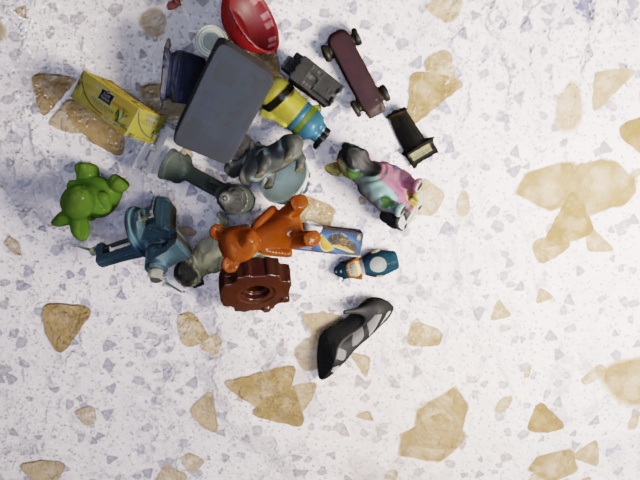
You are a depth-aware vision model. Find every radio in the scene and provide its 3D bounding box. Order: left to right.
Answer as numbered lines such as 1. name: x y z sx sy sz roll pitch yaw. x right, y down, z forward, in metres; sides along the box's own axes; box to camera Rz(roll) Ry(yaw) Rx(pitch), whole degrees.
1. radio: -0.198 -0.280 1.108 0.131 0.073 0.229 24 116 -21

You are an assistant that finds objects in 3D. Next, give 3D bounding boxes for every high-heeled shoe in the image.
1. high-heeled shoe: 0.085 0.243 1.327 0.145 0.086 0.248 2 124 -33

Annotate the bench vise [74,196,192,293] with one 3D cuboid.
1. bench vise: -0.404 0.015 1.191 0.241 0.128 0.224 -16 65 10

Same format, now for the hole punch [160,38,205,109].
1. hole punch: -0.295 -0.345 1.147 0.092 0.116 0.142 9 103 -13

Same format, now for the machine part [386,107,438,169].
1. machine part: 0.207 -0.238 1.225 0.084 0.039 0.138 -33 104 14

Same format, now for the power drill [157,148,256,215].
1. power drill: -0.237 -0.120 1.150 0.207 0.232 0.086 22 93 9

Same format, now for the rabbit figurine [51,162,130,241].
1. rabbit figurine: -0.518 -0.086 1.163 0.121 0.170 0.159 33 99 -8

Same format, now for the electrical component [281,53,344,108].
1. electrical component: -0.020 -0.343 1.153 0.134 0.115 0.058 35 95 -9

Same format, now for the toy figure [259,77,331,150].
1. toy figure: -0.053 -0.282 1.179 0.180 0.082 0.089 38 130 -7

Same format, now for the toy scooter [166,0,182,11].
1. toy scooter: -0.272 -0.549 1.119 0.184 0.075 0.135 2 102 1

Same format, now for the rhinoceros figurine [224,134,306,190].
1. rhinoceros figurine: -0.124 -0.176 1.179 0.190 0.073 0.112 -19 68 19

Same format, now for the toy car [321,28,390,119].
1. toy car: 0.080 -0.364 1.183 0.089 0.053 0.202 -29 98 6

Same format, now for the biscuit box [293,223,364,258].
1. biscuit box: -0.003 -0.004 1.256 0.203 0.063 0.059 6 100 -4

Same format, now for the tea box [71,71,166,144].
1. tea box: -0.424 -0.278 1.132 0.170 0.098 0.068 34 100 14

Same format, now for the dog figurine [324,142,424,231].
1. dog figurine: 0.121 -0.130 1.215 0.219 0.191 0.108 35 81 20

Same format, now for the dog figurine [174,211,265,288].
1. dog figurine: -0.230 0.054 1.254 0.172 0.121 0.190 35 113 -6

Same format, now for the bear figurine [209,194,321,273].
1. bear figurine: -0.119 -0.012 1.128 0.196 0.132 0.120 -15 85 -33

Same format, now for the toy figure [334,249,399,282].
1. toy figure: 0.109 0.061 1.280 0.155 0.057 0.064 -12 64 2

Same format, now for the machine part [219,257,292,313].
1. machine part: -0.148 0.105 1.228 0.179 0.056 0.179 -7 144 -5
